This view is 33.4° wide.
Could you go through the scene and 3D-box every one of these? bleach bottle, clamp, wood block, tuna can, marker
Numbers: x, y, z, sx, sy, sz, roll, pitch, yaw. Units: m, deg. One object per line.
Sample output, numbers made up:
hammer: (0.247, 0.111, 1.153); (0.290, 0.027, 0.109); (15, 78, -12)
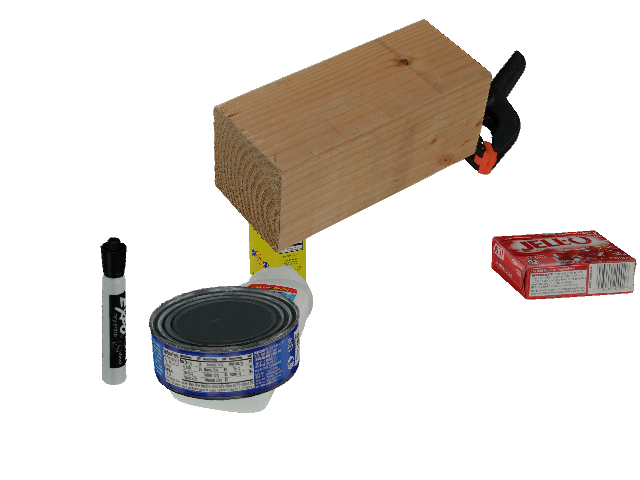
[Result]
bleach bottle: (-0.069, 0.084, 1.084); (0.102, 0.068, 0.250); (9, 22, 8)
clamp: (0.142, -0.136, 1.044); (0.120, 0.039, 0.171); (5, 45, 4)
wood block: (0.026, -0.087, 0.850); (0.205, 0.090, 0.091); (-27, 55, -26)
tuna can: (-0.054, 0.058, 0.613); (0.086, 0.034, 0.086); (-2, 20, 0)
marker: (-0.157, 0.054, 0.811); (0.020, 0.121, 0.020); (4, 25, -2)

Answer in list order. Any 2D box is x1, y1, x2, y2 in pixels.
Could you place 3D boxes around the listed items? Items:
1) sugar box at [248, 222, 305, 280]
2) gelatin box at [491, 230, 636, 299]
sugar box: (-0.052, -0.026, 1.252); (0.048, 0.176, 0.093); (-13, 26, -21)
gelatin box: (0.184, 0.017, 0.817); (0.089, 0.030, 0.073); (-3, 18, -10)
